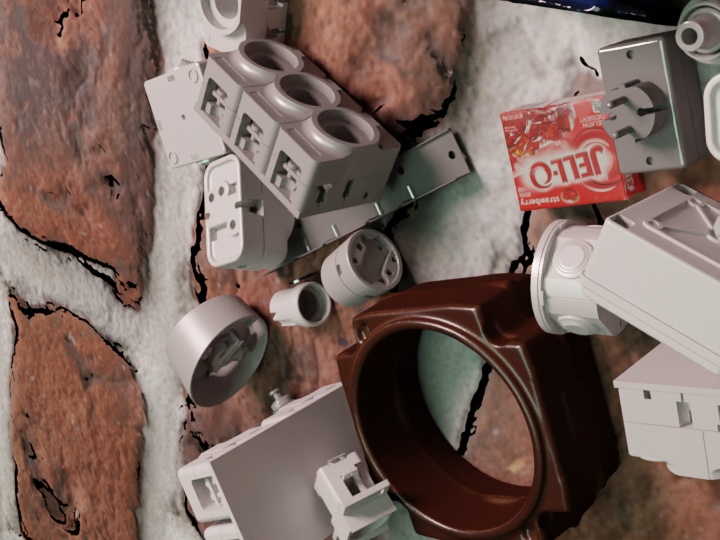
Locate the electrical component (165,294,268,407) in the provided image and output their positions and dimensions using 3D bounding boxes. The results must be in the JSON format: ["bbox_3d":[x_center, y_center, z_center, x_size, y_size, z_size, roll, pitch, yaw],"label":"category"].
[{"bbox_3d":[-0.135,0.074,1.026,0.064,0.099,0.099,49,134,24],"label":"electrical component"}]

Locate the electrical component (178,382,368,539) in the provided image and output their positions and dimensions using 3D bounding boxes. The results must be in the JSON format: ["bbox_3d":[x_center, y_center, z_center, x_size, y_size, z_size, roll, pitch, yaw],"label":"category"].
[{"bbox_3d":[-0.057,0.179,0.936,0.060,0.186,0.105,-21,93,46],"label":"electrical component"}]

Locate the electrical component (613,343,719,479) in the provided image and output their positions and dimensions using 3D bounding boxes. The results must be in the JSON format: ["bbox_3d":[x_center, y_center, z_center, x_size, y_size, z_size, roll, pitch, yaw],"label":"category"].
[{"bbox_3d":[0.266,0.082,0.651,0.186,0.105,0.060,0,108,43],"label":"electrical component"}]

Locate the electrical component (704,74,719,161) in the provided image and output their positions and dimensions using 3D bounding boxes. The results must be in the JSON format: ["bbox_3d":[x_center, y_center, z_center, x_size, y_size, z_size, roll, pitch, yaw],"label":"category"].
[{"bbox_3d":[0.255,-0.093,0.617,0.095,0.059,0.053,6,111,41],"label":"electrical component"}]

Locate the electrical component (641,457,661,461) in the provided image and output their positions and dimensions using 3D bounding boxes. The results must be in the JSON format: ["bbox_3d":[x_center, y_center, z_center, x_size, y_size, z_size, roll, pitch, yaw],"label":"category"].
[{"bbox_3d":[0.214,0.107,0.759,0.040,0.040,0.046,-2,100,43],"label":"electrical component"}]

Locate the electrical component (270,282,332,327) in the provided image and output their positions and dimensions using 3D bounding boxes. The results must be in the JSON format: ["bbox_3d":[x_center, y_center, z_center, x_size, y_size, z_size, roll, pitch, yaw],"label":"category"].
[{"bbox_3d":[-0.055,0.033,0.975,0.046,0.040,0.040,-11,100,50],"label":"electrical component"}]

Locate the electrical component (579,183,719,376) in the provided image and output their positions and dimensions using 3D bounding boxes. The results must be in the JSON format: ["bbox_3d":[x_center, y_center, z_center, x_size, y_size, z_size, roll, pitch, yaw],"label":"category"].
[{"bbox_3d":[0.211,0.002,0.666,0.109,0.109,0.056,34,125,28],"label":"electrical component"}]

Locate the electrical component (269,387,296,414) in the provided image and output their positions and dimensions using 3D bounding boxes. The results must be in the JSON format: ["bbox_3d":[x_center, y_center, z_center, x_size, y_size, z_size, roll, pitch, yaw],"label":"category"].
[{"bbox_3d":[-0.061,0.148,1.030,0.078,0.040,0.040,55,135,9],"label":"electrical component"}]

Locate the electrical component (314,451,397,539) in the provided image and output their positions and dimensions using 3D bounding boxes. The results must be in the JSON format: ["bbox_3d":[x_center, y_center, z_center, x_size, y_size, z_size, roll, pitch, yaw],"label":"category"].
[{"bbox_3d":[-0.006,0.188,0.885,0.063,0.042,0.081,57,156,26],"label":"electrical component"}]

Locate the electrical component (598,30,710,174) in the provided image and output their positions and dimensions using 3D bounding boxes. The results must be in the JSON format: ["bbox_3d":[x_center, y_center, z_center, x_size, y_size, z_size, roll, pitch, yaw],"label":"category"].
[{"bbox_3d":[0.176,-0.101,0.675,0.047,0.076,0.083,-2,106,44],"label":"electrical component"}]

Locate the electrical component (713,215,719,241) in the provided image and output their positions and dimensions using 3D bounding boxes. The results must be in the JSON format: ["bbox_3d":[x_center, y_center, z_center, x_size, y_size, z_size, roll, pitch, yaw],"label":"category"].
[{"bbox_3d":[0.243,-0.036,0.639,0.043,0.081,0.043,19,120,36],"label":"electrical component"}]

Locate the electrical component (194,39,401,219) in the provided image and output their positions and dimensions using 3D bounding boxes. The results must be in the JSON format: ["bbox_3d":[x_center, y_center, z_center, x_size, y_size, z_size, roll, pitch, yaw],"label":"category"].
[{"bbox_3d":[-0.050,-0.117,0.854,0.150,0.089,0.061,46,132,29],"label":"electrical component"}]

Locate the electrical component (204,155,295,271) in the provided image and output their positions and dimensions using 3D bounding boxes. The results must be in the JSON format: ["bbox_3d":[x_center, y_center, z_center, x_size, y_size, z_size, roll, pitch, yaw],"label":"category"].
[{"bbox_3d":[-0.098,-0.049,0.952,0.054,0.059,0.095,-15,75,46],"label":"electrical component"}]

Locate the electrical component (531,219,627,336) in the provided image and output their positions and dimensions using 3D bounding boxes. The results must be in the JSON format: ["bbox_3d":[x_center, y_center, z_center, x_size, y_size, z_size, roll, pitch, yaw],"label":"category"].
[{"bbox_3d":[0.155,0.006,0.741,0.051,0.080,0.080,6,112,35],"label":"electrical component"}]

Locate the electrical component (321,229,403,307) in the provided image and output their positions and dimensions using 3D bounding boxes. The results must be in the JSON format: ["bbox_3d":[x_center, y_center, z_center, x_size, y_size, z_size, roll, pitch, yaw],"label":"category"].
[{"bbox_3d":[0.000,0.000,0.900,0.047,0.055,0.055,-34,83,49],"label":"electrical component"}]

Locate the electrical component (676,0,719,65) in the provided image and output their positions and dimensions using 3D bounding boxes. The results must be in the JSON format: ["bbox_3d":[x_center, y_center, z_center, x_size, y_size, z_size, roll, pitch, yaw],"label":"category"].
[{"bbox_3d":[0.209,-0.143,0.637,0.048,0.062,0.048,19,120,36],"label":"electrical component"}]

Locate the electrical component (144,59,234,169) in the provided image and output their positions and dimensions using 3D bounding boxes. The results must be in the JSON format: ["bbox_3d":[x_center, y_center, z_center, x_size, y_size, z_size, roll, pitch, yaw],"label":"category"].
[{"bbox_3d":[-0.143,-0.142,0.972,0.100,0.048,0.099,-8,102,44],"label":"electrical component"}]

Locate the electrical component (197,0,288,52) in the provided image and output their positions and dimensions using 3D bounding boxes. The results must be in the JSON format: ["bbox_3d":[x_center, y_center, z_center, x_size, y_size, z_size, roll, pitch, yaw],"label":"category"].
[{"bbox_3d":[-0.096,-0.225,0.887,0.050,0.056,0.089,29,125,31],"label":"electrical component"}]
